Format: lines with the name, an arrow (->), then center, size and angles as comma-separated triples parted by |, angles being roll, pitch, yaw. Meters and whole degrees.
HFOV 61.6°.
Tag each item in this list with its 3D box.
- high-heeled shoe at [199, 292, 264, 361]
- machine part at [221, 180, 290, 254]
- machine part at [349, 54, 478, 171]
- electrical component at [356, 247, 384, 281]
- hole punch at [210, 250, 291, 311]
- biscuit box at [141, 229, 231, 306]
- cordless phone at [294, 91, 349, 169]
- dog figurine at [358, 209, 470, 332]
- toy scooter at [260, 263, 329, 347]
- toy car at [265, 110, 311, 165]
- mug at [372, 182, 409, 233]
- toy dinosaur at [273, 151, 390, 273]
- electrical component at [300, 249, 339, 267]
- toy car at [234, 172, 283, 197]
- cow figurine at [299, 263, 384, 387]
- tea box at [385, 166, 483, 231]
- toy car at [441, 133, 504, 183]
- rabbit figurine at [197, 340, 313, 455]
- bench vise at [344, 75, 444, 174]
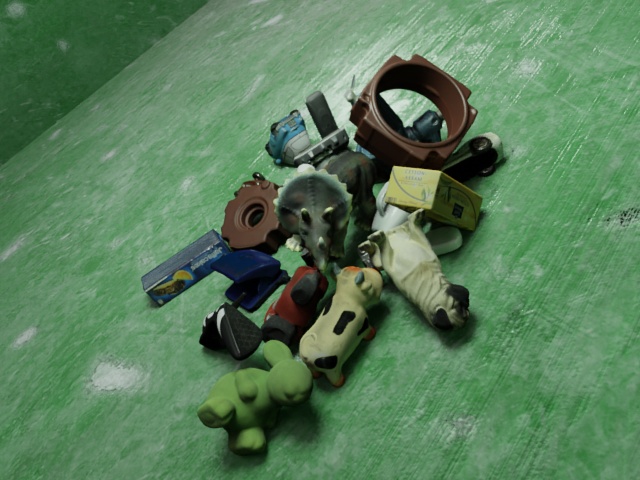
high-heeled shoe -> -0.173, 0.178, 0.934 | 0.145, 0.086, 0.249 | -51, 14, 10
machine part -> -0.140, -0.047, 1.194 | 0.179, 0.056, 0.179 | -14, 59, 24
machine part -> 0.174, -0.233, 0.999 | 0.201, 0.087, 0.201 | 36, 69, 3
electrical component -> 0.089, 0.039, 0.981 | 0.021, 0.063, 0.094 | -28, 37, 4
hole punch -> -0.145, 0.064, 1.088 | 0.116, 0.092, 0.142 | -45, 37, -23
biscuit box -> -0.298, 0.061, 1.208 | 0.203, 0.059, 0.063 | -34, 37, -4
cordless phone -> -0.013, -0.245, 1.262 | 0.146, 0.184, 0.089 | -33, 43, -3
dog figurine -> 0.159, 0.064, 0.882 | 0.121, 0.190, 0.172 | -29, -6, 5
toy scooter -> -0.036, 0.103, 0.945 | 0.183, 0.075, 0.135 | -59, 1, 35
toy car -> -0.068, -0.247, 1.358 | 0.109, 0.161, 0.103 | -39, 83, -21
mug -> 0.143, -0.052, 1.019 | 0.081, 0.109, 0.107 | 20, 72, 42
toy dinosaur -> 0.043, -0.092, 0.993 | 0.131, 0.192, 0.405 | 24, 46, 16
electrical component -> -0.002, -0.003, 1.100 | 0.075, 0.047, 0.119 | -18, 42, 14
toy car -> -0.135, -0.119, 1.310 | 0.202, 0.053, 0.089 | 23, 65, 44
cow figurine -> 0.036, 0.124, 0.872 | 0.086, 0.127, 0.195 | 19, 62, 40
tea box -> 0.202, -0.071, 0.939 | 0.098, 0.169, 0.068 | 13, 87, 40
toy car -> 0.265, -0.138, 1.054 | 0.202, 0.073, 0.056 | -28, 42, 2
rabbit figurine -> -0.073, 0.236, 0.832 | 0.170, 0.121, 0.159 | -28, 14, 27
bench vise -> 0.149, -0.237, 1.121 | 0.224, 0.240, 0.129 | -29, 39, 29
